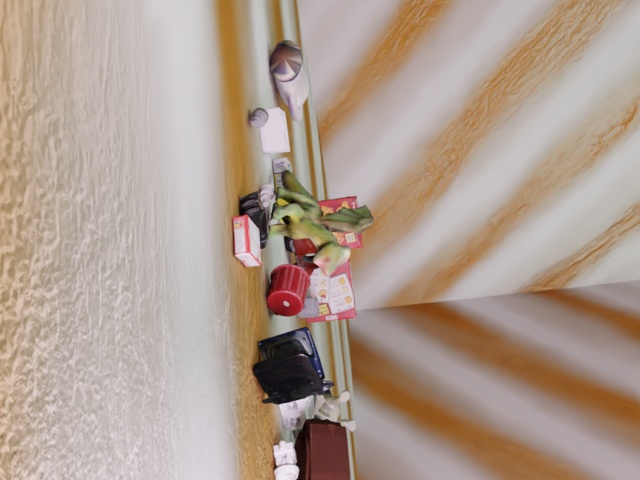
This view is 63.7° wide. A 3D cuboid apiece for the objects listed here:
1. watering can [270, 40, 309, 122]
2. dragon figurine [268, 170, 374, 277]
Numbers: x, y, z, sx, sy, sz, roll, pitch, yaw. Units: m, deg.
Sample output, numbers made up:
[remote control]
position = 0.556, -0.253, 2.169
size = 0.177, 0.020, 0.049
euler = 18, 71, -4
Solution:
[watering can]
position = -0.093, -0.550, 1.655
size = 0.104, 0.354, 0.220
euler = -7, -25, 6
[dragon figurine]
position = 0.004, -0.061, 1.208
size = 0.243, 0.119, 0.420
euler = 10, 35, -2
